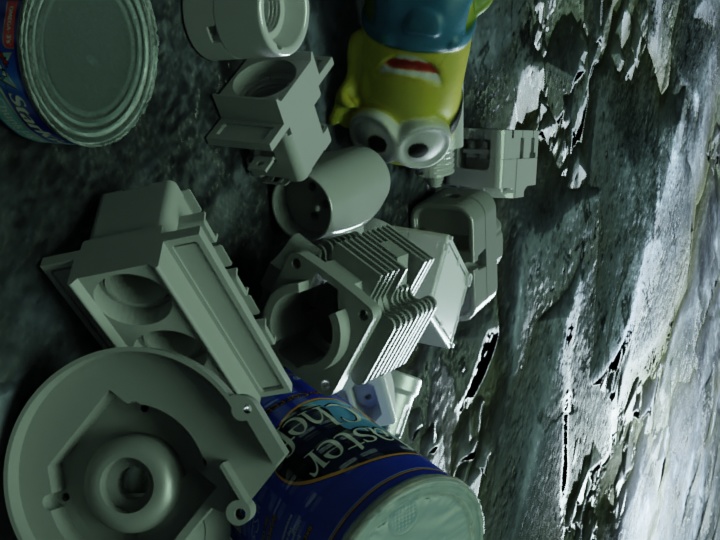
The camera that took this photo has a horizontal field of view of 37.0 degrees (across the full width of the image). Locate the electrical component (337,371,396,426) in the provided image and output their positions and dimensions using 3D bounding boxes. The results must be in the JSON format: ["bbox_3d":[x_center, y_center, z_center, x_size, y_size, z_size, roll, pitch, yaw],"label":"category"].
[{"bbox_3d":[-0.014,0.063,0.696,0.076,0.066,0.047,-92,169,-55],"label":"electrical component"}]

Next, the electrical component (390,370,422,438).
[{"bbox_3d":[0.020,0.096,0.789,0.040,0.040,0.046,29,77,-60],"label":"electrical component"}]

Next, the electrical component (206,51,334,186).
[{"bbox_3d":[-0.047,-0.087,0.617,0.081,0.042,0.063,-60,148,-36],"label":"electrical component"}]

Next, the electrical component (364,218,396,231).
[{"bbox_3d":[0.000,0.000,0.726,0.078,0.040,0.040,-66,148,-28],"label":"electrical component"}]

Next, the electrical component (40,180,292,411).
[{"bbox_3d":[-0.090,0.019,0.534,0.121,0.079,0.063,66,19,-44],"label":"electrical component"}]

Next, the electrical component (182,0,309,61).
[{"bbox_3d":[-0.059,-0.140,0.575,0.055,0.047,0.055,-22,116,-59],"label":"electrical component"}]

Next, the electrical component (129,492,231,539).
[{"bbox_3d":[-0.104,0.165,0.554,0.059,0.054,0.095,19,79,-62],"label":"electrical component"}]

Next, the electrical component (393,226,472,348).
[{"bbox_3d":[0.041,0.015,0.792,0.096,0.061,0.061,54,50,-62],"label":"electrical component"}]

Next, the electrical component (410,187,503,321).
[{"bbox_3d":[0.077,-0.015,0.854,0.059,0.054,0.095,-34,125,-55],"label":"electrical component"}]

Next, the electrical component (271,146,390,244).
[{"bbox_3d":[-0.017,-0.032,0.683,0.077,0.044,0.079,-33,125,-55],"label":"electrical component"}]

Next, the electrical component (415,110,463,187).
[{"bbox_3d":[0.056,-0.102,0.804,0.043,0.043,0.081,-27,120,-57],"label":"electrical component"}]

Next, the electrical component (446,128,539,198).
[{"bbox_3d":[0.112,-0.091,0.906,0.089,0.050,0.055,-13,107,-61],"label":"electrical component"}]
